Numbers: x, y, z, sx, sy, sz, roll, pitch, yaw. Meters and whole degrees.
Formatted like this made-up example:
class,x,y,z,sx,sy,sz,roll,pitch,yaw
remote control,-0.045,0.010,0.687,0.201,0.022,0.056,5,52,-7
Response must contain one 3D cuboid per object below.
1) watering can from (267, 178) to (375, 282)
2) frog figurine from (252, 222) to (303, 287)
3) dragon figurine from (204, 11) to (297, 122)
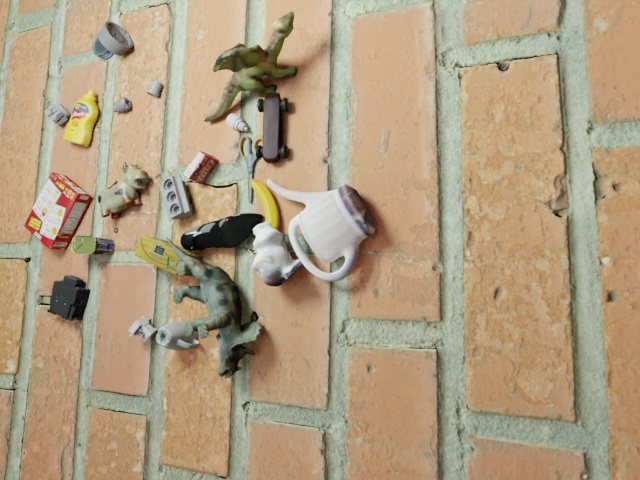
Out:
class,x,y,z,sx,sy,sz,roll,pitch,yaw
watering can,0.004,-0.067,1.331,0.223,0.103,0.352,-34,71,15
frog figurine,-0.132,0.039,1.352,0.160,0.140,0.120,44,131,3
dragon figurine,-0.215,-0.471,1.422,0.407,0.242,0.123,-37,76,13
